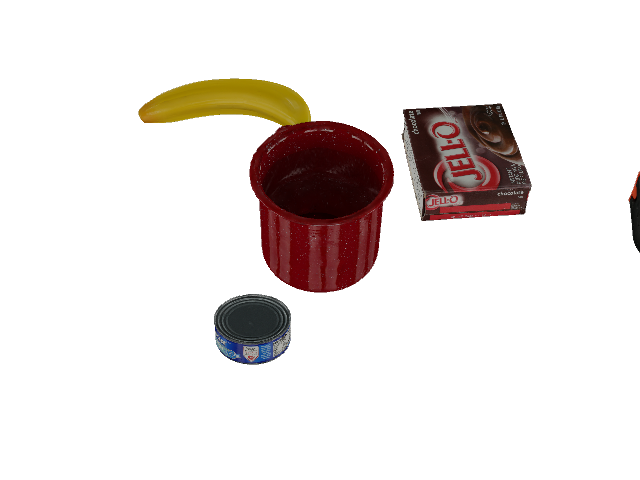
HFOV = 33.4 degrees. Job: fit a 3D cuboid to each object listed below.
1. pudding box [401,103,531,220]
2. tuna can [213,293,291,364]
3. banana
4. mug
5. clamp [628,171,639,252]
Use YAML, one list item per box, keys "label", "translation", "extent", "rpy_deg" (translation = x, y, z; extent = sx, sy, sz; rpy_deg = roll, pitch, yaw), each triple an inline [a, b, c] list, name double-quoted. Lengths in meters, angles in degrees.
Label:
- label: "pudding box"
  translation: [0.121, -0.068, 0.911]
  extent: [0.090, 0.039, 0.113]
  rpy_deg: [-3, 43, -5]
- label: "tuna can"
  translation: [-0.075, 0.099, 1.189]
  extent: [0.086, 0.034, 0.086]
  rpy_deg: [0, 36, 0]
- label: "banana"
  translation: [-0.090, -0.138, 1.096]
  extent: [0.198, 0.037, 0.069]
  rpy_deg: [10, 46, 20]
- label: "mug"
  translation: [-0.005, -0.027, 0.721]
  extent: [0.093, 0.117, 0.081]
  rpy_deg: [-20, -37, -17]
- label: "clamp"
  translation: [0.269, 0.015, 0.694]
  extent: [0.120, 0.039, 0.171]
  rpy_deg: [-3, 46, -21]
